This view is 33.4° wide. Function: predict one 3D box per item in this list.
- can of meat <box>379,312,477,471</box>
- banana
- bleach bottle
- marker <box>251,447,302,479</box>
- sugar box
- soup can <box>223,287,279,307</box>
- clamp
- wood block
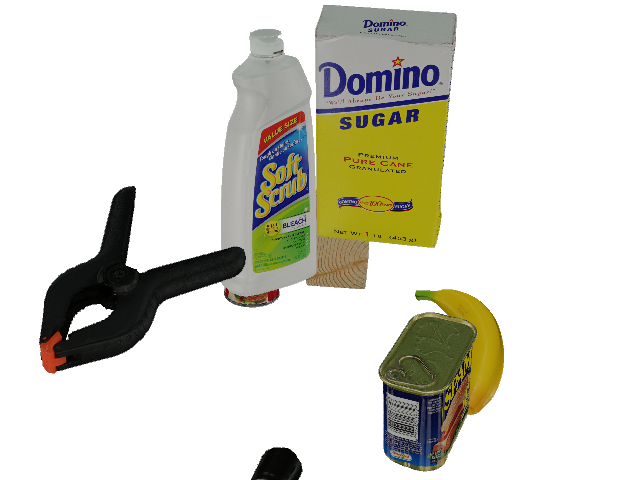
[{"bbox_3d":[0.087,0.121,0.857,0.057,0.084,0.102,12,33,21],"label":"can of meat"},{"bbox_3d":[0.157,0.107,1.119,0.069,0.037,0.198,-25,33,4],"label":"banana"},{"bbox_3d":[-0.055,-0.076,1.031,0.102,0.251,0.068,-15,29,-26],"label":"bleach bottle"},{"bbox_3d":[-0.033,0.118,0.416,0.020,0.020,0.121,0,22,18],"label":"marker"},{"bbox_3d":[0.044,-0.076,0.755,0.093,0.176,0.048,5,44,8],"label":"sugar box"},{"bbox_3d":[-0.083,0.019,1.281,0.068,0.102,0.068,1,25,-1],"label":"soup can"},{"bbox_3d":[-0.152,0.026,0.794,0.120,0.039,0.171,32,50,26],"label":"clamp"},{"bbox_3d":[0.031,-0.012,1.649,0.091,0.090,0.206,4,24,2],"label":"wood block"}]
